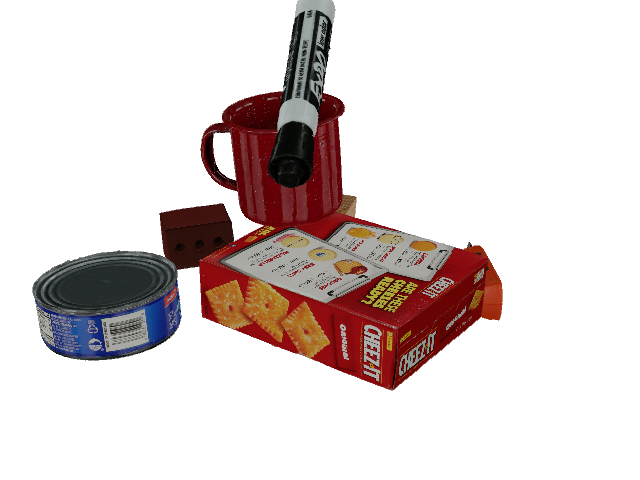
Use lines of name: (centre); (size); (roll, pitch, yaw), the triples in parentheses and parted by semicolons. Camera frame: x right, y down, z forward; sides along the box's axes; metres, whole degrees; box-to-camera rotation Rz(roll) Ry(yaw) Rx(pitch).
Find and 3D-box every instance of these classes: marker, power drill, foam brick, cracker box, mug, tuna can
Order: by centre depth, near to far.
marker: (-0.007, -0.068, 0.475); (0.020, 0.121, 0.020); (4, -42, 3)
tuna can: (-0.127, 0.038, 0.641); (0.086, 0.034, 0.086); (-3, 22, 1)
mug: (-0.037, -0.062, 0.821); (0.117, 0.081, 0.093); (3, 27, 15)
cracker box: (0.021, 0.045, 0.983); (0.214, 0.072, 0.163); (18, 31, 31)
power drill: (0.103, 0.060, 1.189); (0.187, 0.057, 0.184); (-3, 28, -4)
foam brick: (-0.141, -0.005, 1.221); (0.078, 0.053, 0.051); (-10, 28, -10)

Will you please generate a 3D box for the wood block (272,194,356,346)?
wood block: (-0.010, 0.042, 1.477); (0.090, 0.206, 0.090); (9, 22, 9)
